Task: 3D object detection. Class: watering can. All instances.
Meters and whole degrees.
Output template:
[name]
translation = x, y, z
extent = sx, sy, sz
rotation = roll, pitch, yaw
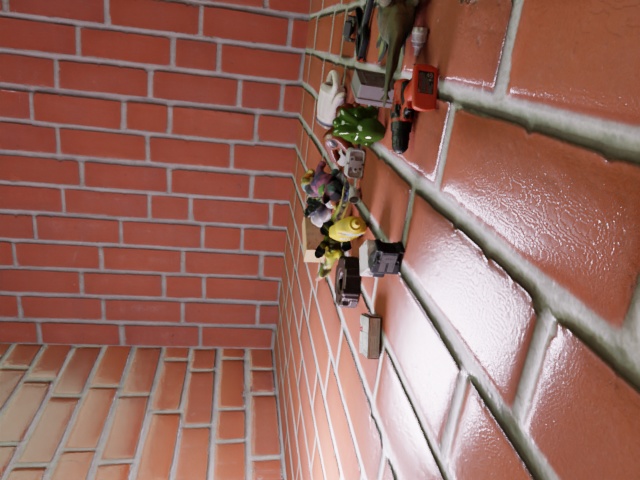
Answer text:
[watering can]
translation = 0.049, -0.530, 2.002
extent = 0.355, 0.104, 0.219
rotation = -101, 17, -58

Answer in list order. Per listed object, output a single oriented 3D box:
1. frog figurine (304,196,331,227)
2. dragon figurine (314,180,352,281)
[frog figurine]
translation = 0.007, -0.110, 2.182
extent = 0.157, 0.122, 0.140
rotation = 48, -158, -50
[dragon figurine]
translation = 0.052, -0.031, 1.851
extent = 0.245, 0.122, 0.406
rotation = -94, 19, -77
